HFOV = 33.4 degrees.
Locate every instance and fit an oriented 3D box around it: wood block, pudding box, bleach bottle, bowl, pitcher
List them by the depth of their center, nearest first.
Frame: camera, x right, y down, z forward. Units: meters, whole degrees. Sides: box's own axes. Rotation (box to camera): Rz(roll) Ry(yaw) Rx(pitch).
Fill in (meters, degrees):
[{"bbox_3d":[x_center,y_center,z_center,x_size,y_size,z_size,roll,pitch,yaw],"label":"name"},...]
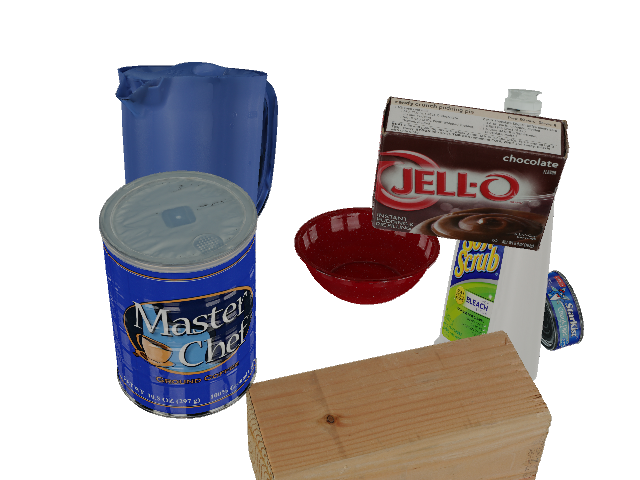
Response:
[{"bbox_3d":[0.091,-0.041,0.671,0.113,0.039,0.090,6,-37,3],"label":"pudding box"},{"bbox_3d":[0.055,0.146,0.802,0.206,0.090,0.091,-10,44,-12],"label":"wood block"},{"bbox_3d":[0.158,-0.006,0.933,0.068,0.251,0.103,-2,14,-27],"label":"bleach bottle"},{"bbox_3d":[-0.111,-0.043,0.990,0.149,0.243,0.145,0,14,-7],"label":"pitcher"},{"bbox_3d":[0.051,0.024,1.194,0.162,0.055,0.162,1,31,-1],"label":"bowl"}]

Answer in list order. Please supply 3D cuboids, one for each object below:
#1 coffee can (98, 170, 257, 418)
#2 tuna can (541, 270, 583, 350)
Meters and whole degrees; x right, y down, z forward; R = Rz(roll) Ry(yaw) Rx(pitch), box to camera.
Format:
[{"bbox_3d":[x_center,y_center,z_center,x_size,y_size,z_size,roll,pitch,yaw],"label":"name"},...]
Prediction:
[{"bbox_3d":[-0.095,0.038,0.736,0.103,0.140,0.103,1,39,-1],"label":"coffee can"},{"bbox_3d":[0.259,0.079,1.193,0.033,0.086,0.086,-16,2,-8],"label":"tuna can"}]
